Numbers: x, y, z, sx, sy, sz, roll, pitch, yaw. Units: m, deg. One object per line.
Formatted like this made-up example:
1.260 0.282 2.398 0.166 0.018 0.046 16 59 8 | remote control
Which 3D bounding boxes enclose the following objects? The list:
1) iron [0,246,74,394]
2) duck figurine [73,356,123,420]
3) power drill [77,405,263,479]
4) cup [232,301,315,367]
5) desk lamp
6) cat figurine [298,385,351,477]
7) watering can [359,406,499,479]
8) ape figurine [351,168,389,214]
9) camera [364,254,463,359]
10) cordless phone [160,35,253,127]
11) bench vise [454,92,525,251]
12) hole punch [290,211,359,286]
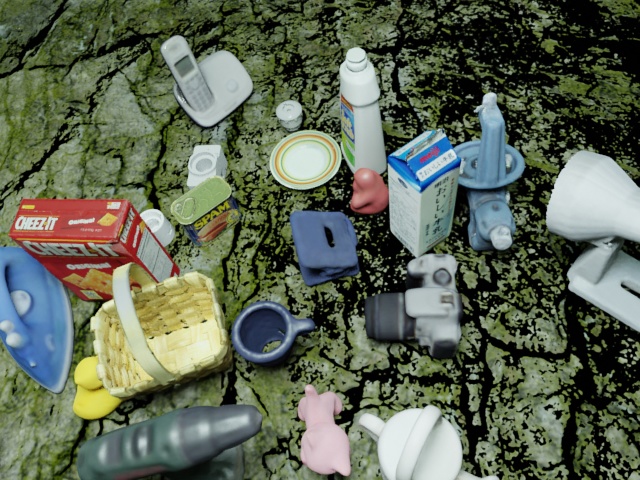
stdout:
-0.467 0.108 0.885 0.119 0.142 0.257 -29 60 -9 | iron
-0.329 0.207 0.840 0.077 0.086 0.105 22 66 19 | duck figurine
-0.164 0.263 0.713 0.229 0.209 0.075 -13 59 1 | power drill
-0.061 0.144 0.833 0.117 0.095 0.091 -11 59 2 | cup
0.408 -0.003 0.782 0.202 0.214 0.118 35 71 24 | desk lamp
0.002 0.252 0.749 0.067 0.118 0.127 -15 59 -1 | cat figurine
0.127 0.257 0.684 0.172 0.194 0.101 6 61 11 | watering can
0.078 -0.087 0.949 0.076 0.092 0.078 34 70 24 | ape figurine
0.134 0.092 0.832 0.136 0.101 0.143 -2 60 7 | camera
-0.213 -0.317 1.068 0.094 0.185 0.148 36 71 25 | cordless phone
0.264 -0.098 0.854 0.121 0.220 0.207 -22 60 -5 | bench vise
0.008 0.003 0.907 0.101 0.091 0.108 -15 59 0 | hole punch
